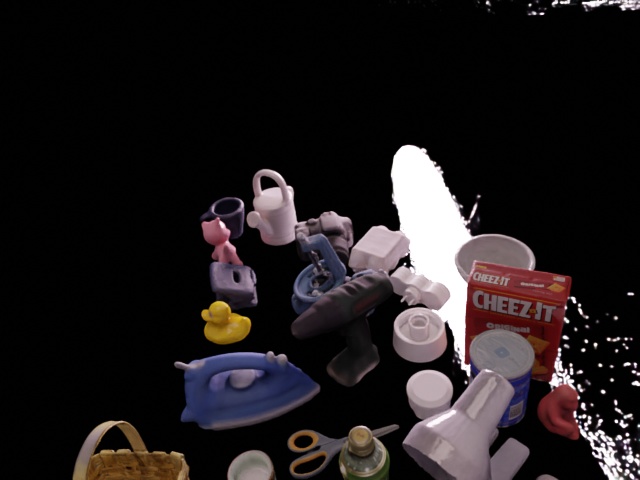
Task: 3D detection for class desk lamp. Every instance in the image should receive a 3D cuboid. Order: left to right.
[{"bbox_3d":[0.224,0.305,0.855,0.117,0.214,0.204,27,50,37],"label":"desk lamp"}]

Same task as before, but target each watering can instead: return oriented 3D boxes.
[{"bbox_3d":[-0.117,-0.085,1.431,0.100,0.194,0.173,-2,39,9],"label":"watering can"}]

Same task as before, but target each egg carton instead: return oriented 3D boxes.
[{"bbox_3d":[0.139,0.030,1.336,0.107,0.069,0.150,18,45,30],"label":"egg carton"}]

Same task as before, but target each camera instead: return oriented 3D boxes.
[{"bbox_3d":[0.013,0.005,1.368,0.143,0.101,0.136,-9,38,0],"label":"camera"}]

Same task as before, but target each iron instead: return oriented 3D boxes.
[{"bbox_3d":[-0.135,0.253,1.052,0.258,0.142,0.118,-10,38,-1],"label":"iron"}]

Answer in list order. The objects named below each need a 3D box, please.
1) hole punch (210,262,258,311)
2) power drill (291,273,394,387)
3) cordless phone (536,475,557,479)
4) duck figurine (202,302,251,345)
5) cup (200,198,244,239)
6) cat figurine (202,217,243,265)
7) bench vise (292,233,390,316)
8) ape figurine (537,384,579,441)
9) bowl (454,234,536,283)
[{"bbox_3d":[-0.195,0.098,1.301,0.101,0.091,0.108,-13,38,-5],"label":"hole punch"},{"bbox_3d":[0.049,0.170,1.065,0.075,0.209,0.230,27,51,38],"label":"power drill"},{"bbox_3d":[0.318,0.375,0.770,0.094,0.185,0.148,8,41,21],"label":"cordless phone"},{"bbox_3d":[-0.202,0.169,1.218,0.104,0.086,0.077,-2,39,9],"label":"duck figurine"},{"bbox_3d":[-0.247,-0.045,1.488,0.118,0.095,0.091,-22,40,-15],"label":"cup"},{"bbox_3d":[-0.245,0.003,1.409,0.067,0.118,0.127,-22,40,-15],"label":"cat figurine"},{"bbox_3d":[0.032,0.061,1.196,0.207,0.220,0.121,-16,39,-8],"label":"bench vise"},{"bbox_3d":[0.404,0.277,0.952,0.075,0.092,0.078,25,50,36],"label":"ape figurine"},{"bbox_3d":[0.375,0.065,1.239,0.167,0.075,0.167,-6,38,5],"label":"bowl"}]
